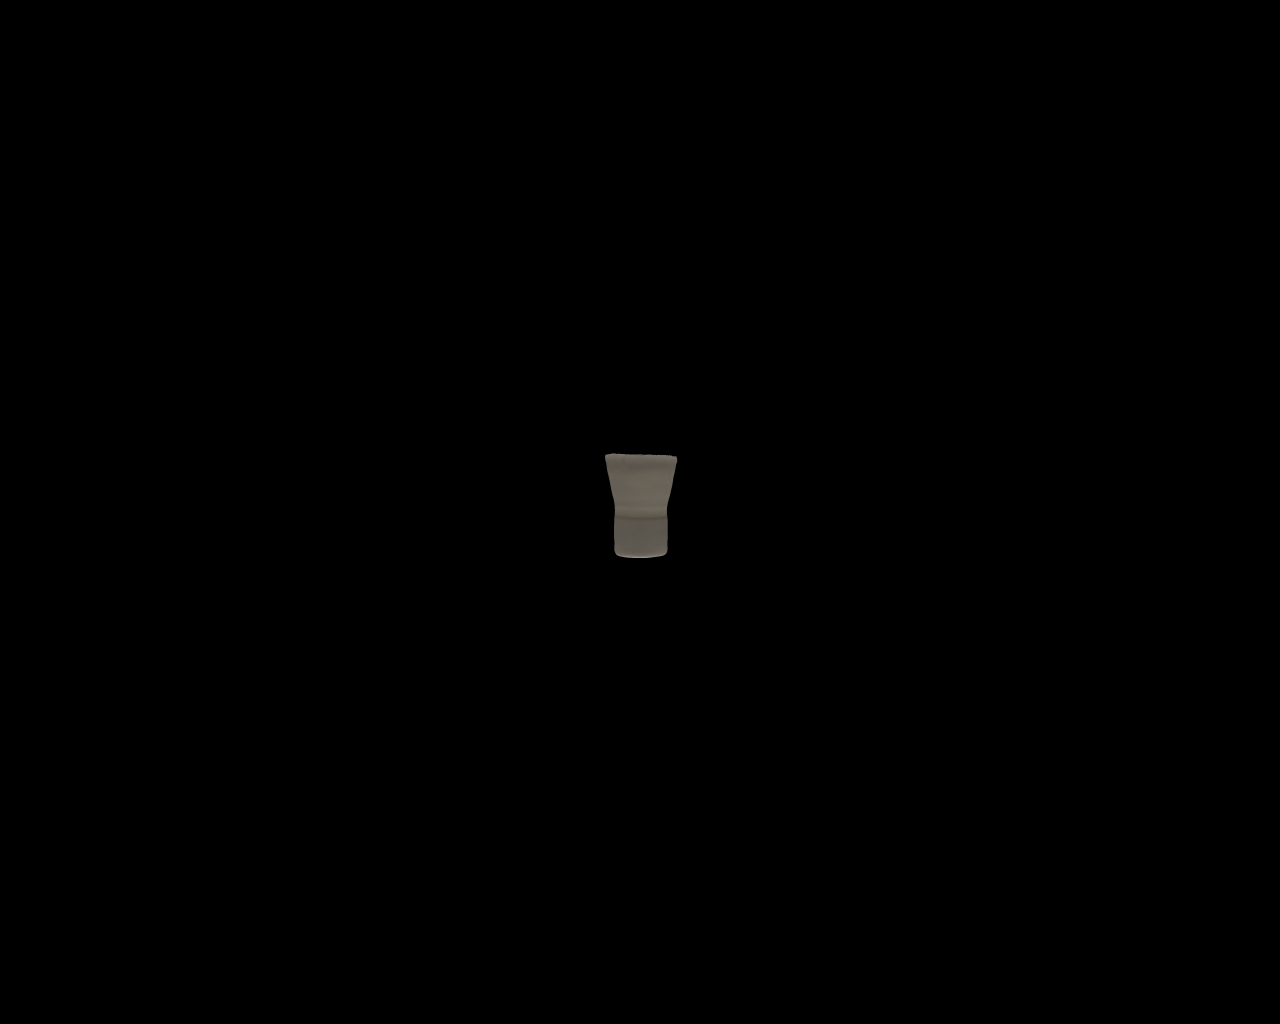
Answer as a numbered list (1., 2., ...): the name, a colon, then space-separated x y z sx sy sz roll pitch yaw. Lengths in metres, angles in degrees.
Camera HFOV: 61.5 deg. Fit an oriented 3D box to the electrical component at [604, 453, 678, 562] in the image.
1. electrical component: 0.001 -0.003 0.650 0.044 0.065 0.044 0 4 0
